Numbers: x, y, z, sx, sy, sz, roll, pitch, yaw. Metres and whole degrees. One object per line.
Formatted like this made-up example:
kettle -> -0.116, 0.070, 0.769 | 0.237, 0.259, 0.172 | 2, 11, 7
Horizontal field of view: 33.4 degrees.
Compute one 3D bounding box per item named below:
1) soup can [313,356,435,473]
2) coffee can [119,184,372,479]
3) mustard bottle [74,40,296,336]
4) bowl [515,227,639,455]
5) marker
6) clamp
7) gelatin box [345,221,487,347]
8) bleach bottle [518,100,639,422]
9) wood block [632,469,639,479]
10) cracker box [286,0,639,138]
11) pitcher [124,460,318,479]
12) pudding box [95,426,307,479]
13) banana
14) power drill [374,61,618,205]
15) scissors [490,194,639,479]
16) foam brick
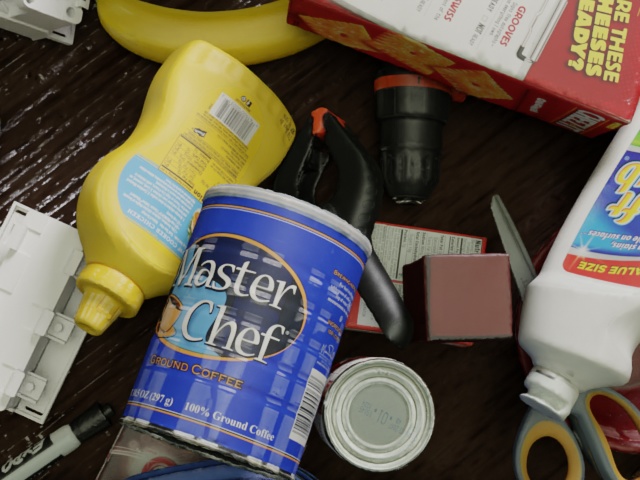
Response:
soup can -> 0.030, 0.106, 0.664 | 0.068, 0.102, 0.068 | 0, 84, -4
coffee can -> -0.040, 0.053, 0.601 | 0.103, 0.103, 0.140 | 20, 75, -2
mustard bottle -> -0.094, -0.025, 0.658 | 0.096, 0.058, 0.191 | 42, 61, -26
bowl -> 0.203, 0.056, 0.702 | 0.162, 0.055, 0.162 | 0, 86, -1
marker -> -0.184, 0.143, 0.686 | 0.121, 0.020, 0.020 | -34, 88, -7
clamp -> -0.005, 0.001, 0.691 | 0.120, 0.039, 0.171 | -15, 64, 20
gelatin box -> 0.062, 0.029, 0.710 | 0.089, 0.030, 0.073 | 8, 82, -3
bleach bottle -> 0.200, -0.002, 0.634 | 0.103, 0.068, 0.250 | 27, 77, 24
wood block -> 0.320, 0.126, 0.689 | 0.206, 0.091, 0.090 | -38, 88, -7
cracker box -> 0.106, -0.176, 0.655 | 0.213, 0.072, 0.164 | 20, 85, -4
pitcher -> -0.014, 0.212, 0.617 | 0.242, 0.145, 0.149 | -8, 109, -24
pudding box -> -0.077, 0.146, 0.683 | 0.113, 0.039, 0.090 | 26, 83, -2
banana -> -0.063, -0.148, 0.715 | 0.197, 0.037, 0.069 | 2, 84, -4
power drill -> 0.129, -0.111, 0.716 | 0.187, 0.057, 0.184 | 3, 86, -5
scissors -> 0.130, 0.080, 0.663 | 0.096, 0.016, 0.202 | -36, 88, -3
foam brick -> 0.083, 0.037, 0.655 | 0.051, 0.078, 0.053 | -1, 85, -5
